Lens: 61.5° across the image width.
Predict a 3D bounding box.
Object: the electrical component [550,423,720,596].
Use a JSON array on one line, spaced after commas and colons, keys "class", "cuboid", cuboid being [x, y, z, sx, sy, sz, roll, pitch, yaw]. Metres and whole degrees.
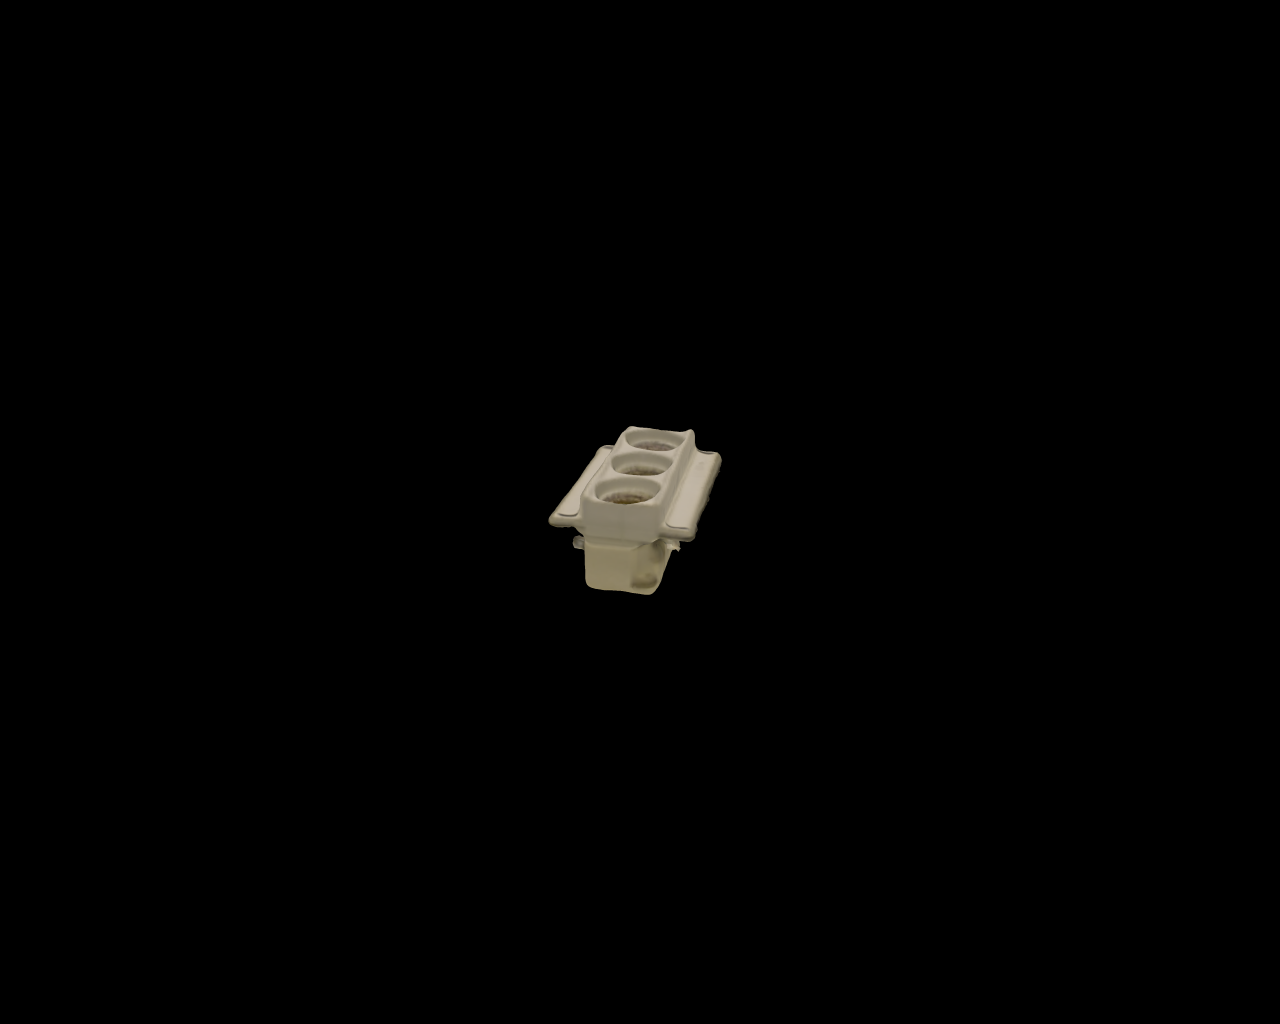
[{"class": "electrical component", "cuboid": [0.001, -0.003, 0.650, 0.079, 0.063, 0.121, 5, 25, 10]}]
